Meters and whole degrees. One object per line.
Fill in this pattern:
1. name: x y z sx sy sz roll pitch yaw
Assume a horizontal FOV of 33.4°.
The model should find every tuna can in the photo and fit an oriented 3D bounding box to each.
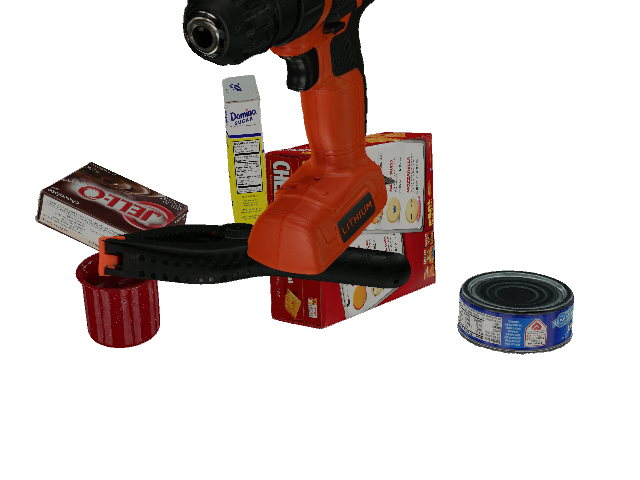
1. tuna can: 0.147 0.052 0.802 0.086 0.034 0.086 0 19 0

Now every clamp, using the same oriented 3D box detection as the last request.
1. clamp: -0.050 0.009 0.762 0.209 0.036 0.165 -4 13 -25

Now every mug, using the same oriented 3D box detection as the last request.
1. mug: -0.231 0.062 1.197 0.117 0.081 0.093 24 36 36

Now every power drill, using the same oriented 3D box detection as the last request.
1. power drill: -0.009 -0.078 0.589 0.057 0.188 0.184 16 36 25

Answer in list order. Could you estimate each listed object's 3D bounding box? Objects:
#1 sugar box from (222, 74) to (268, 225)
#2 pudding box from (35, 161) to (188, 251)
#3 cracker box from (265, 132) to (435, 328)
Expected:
1. sugar box: -0.088 -0.097 1.259 0.048 0.176 0.093 -8 26 -4
2. pudding box: -0.194 -0.025 0.998 0.113 0.039 0.090 22 26 11
3. cracker box: 0.034 -0.018 1.065 0.072 0.164 0.213 5 13 35
